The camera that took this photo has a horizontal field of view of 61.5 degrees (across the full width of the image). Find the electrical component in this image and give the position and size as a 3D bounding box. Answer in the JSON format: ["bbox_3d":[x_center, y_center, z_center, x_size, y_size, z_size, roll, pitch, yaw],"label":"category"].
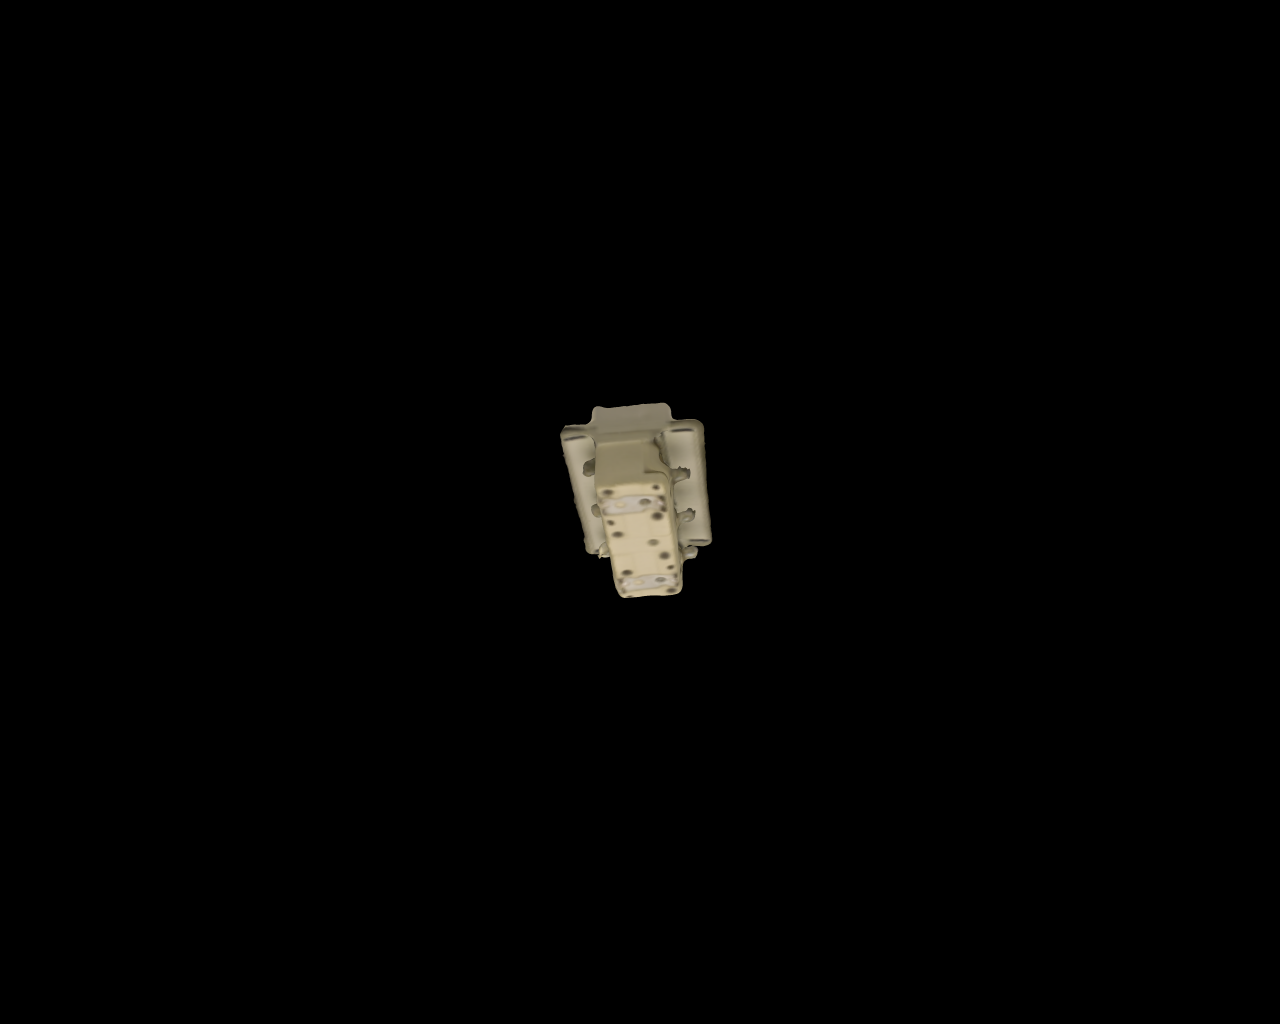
[{"bbox_3d":[0.001,-0.003,0.650,0.079,0.063,0.121,-3,-37,4],"label":"electrical component"}]
